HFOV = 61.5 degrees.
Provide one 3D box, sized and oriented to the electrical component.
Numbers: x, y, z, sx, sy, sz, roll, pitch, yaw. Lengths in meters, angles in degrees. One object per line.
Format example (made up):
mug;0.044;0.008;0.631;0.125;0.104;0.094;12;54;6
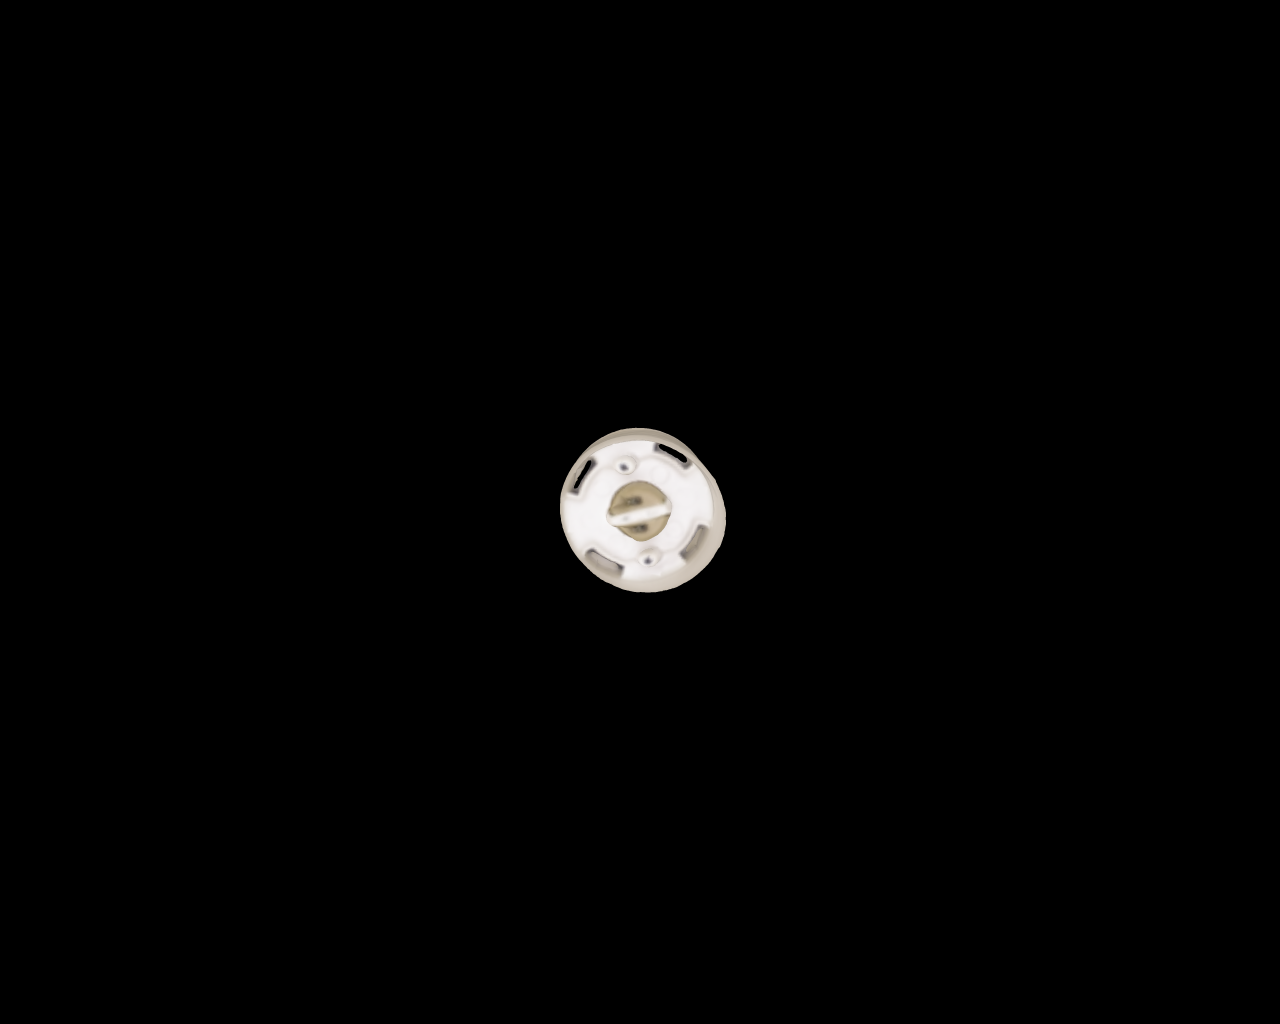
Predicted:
electrical component;0.001;-0.003;0.650;0.099;0.099;0.064;0;16;0
